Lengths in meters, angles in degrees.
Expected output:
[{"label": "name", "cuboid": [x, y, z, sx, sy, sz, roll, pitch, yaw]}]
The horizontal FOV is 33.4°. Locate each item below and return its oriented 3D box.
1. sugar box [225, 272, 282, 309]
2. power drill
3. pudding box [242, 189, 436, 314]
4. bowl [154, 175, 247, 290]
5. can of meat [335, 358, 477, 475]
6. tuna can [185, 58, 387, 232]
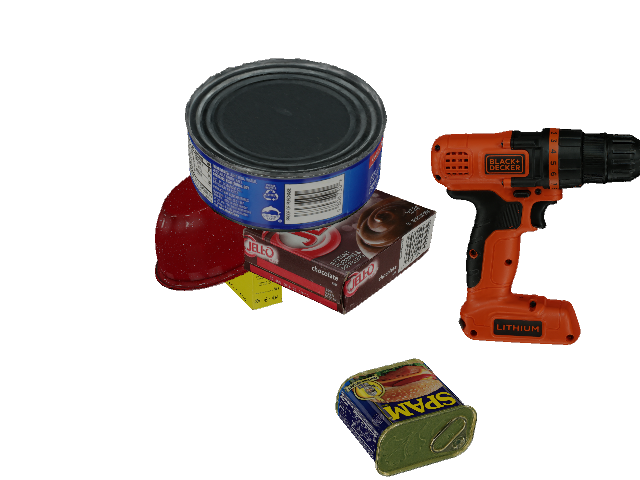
[{"label": "sugar box", "cuboid": [-0.080, -0.020, 1.212, 0.048, 0.176, 0.093, -14, 27, -25]}, {"label": "power drill", "cuboid": [0.190, -0.005, 0.934, 0.185, 0.188, 0.057, 1, 13, 16]}, {"label": "pudding box", "cuboid": [0.014, 0.000, 0.753, 0.090, 0.039, 0.113, 23, 35, 30]}, {"label": "bowl", "cuboid": [-0.086, -0.027, 0.935, 0.162, 0.055, 0.162, -23, 27, 12]}, {"label": "can of meat", "cuboid": [0.075, 0.156, 0.963, 0.101, 0.057, 0.084, -10, 32, -26]}, {"label": "tuna can", "cuboid": [-0.015, -0.042, 0.464, 0.086, 0.034, 0.086, 1, 42, -1]}]
